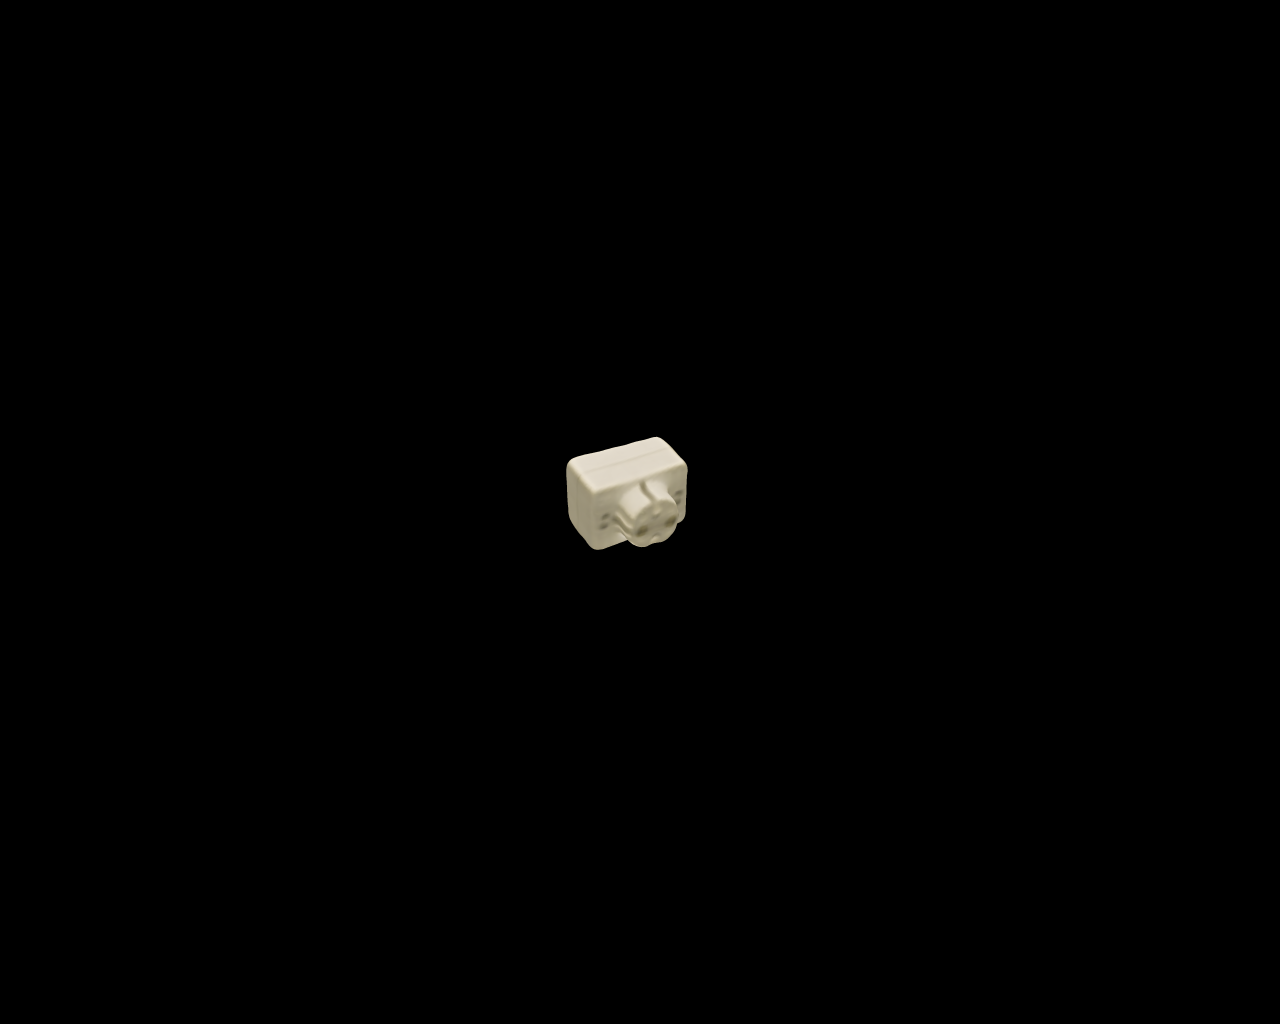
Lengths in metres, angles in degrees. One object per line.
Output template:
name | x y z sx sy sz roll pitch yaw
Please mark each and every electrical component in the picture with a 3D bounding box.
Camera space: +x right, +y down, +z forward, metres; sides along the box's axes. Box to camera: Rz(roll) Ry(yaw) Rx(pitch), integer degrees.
electrical component | 0.001 -0.003 0.650 0.066 0.047 0.077 -17 40 -22
